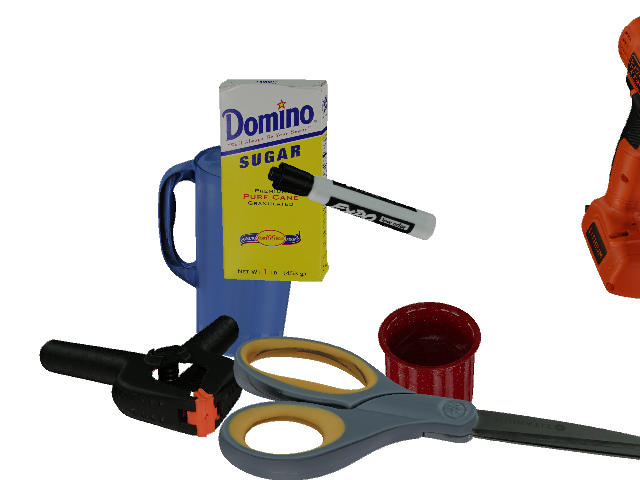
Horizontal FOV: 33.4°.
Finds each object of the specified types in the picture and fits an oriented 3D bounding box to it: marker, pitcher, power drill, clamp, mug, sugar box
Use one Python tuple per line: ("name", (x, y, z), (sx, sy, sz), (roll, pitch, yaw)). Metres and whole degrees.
("marker", (0.021, -0.027, 0.714), (0.121, 0.020, 0.020), (18, -6, -20))
("pitcher", (-0.101, 0.013, 1.278), (0.149, 0.243, 0.144), (21, 27, 31))
("power drill", (0.249, -0.051, 0.788), (0.057, 0.188, 0.184), (4, 36, -2))
("clamp", (-0.107, 0.097, 0.807), (0.164, 0.036, 0.210), (-10, 14, -27))
("mug", (0.103, 0.110, 1.000), (0.093, 0.081, 0.117), (3, 37, 11))
("sugar box", (-0.041, -0.053, 0.949), (0.093, 0.176, 0.048), (1, 16, 7))

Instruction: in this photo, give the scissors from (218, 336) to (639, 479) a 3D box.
("scissors", (0.044, 0.087, 0.461), (0.202, 0.016, 0.096), (16, 35, 22))
